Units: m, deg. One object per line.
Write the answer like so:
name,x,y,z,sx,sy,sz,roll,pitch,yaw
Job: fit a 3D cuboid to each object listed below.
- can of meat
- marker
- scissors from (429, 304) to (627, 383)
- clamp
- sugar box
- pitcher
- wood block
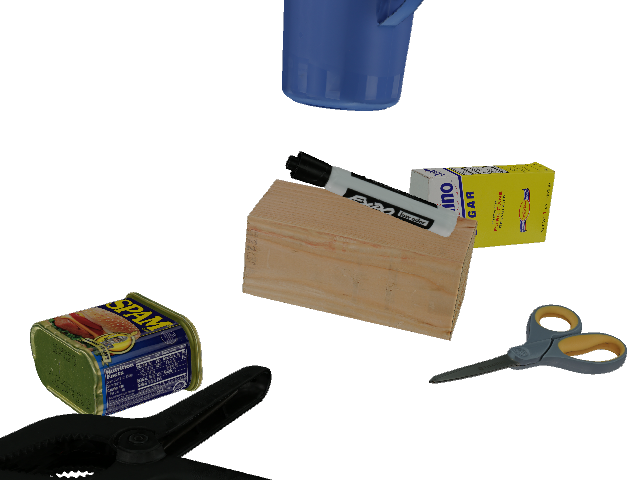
can of meat,-0.148,0.082,0.764,0.083,0.057,0.102,-15,23,-38
marker,0.034,-0.031,0.709,0.121,0.020,0.020,21,-5,-13
scissors,0.165,0.087,0.903,0.201,0.016,0.096,1,31,-21
clamp,-0.097,0.118,0.585,0.209,0.036,0.165,-1,21,-14
sugar box,0.188,-0.039,1.254,0.176,0.093,0.048,-6,21,-26
pitcher,0.034,-0.238,0.922,0.145,0.243,0.149,7,16,7
wood block,0.038,0.017,1.033,0.206,0.090,0.090,12,29,12
